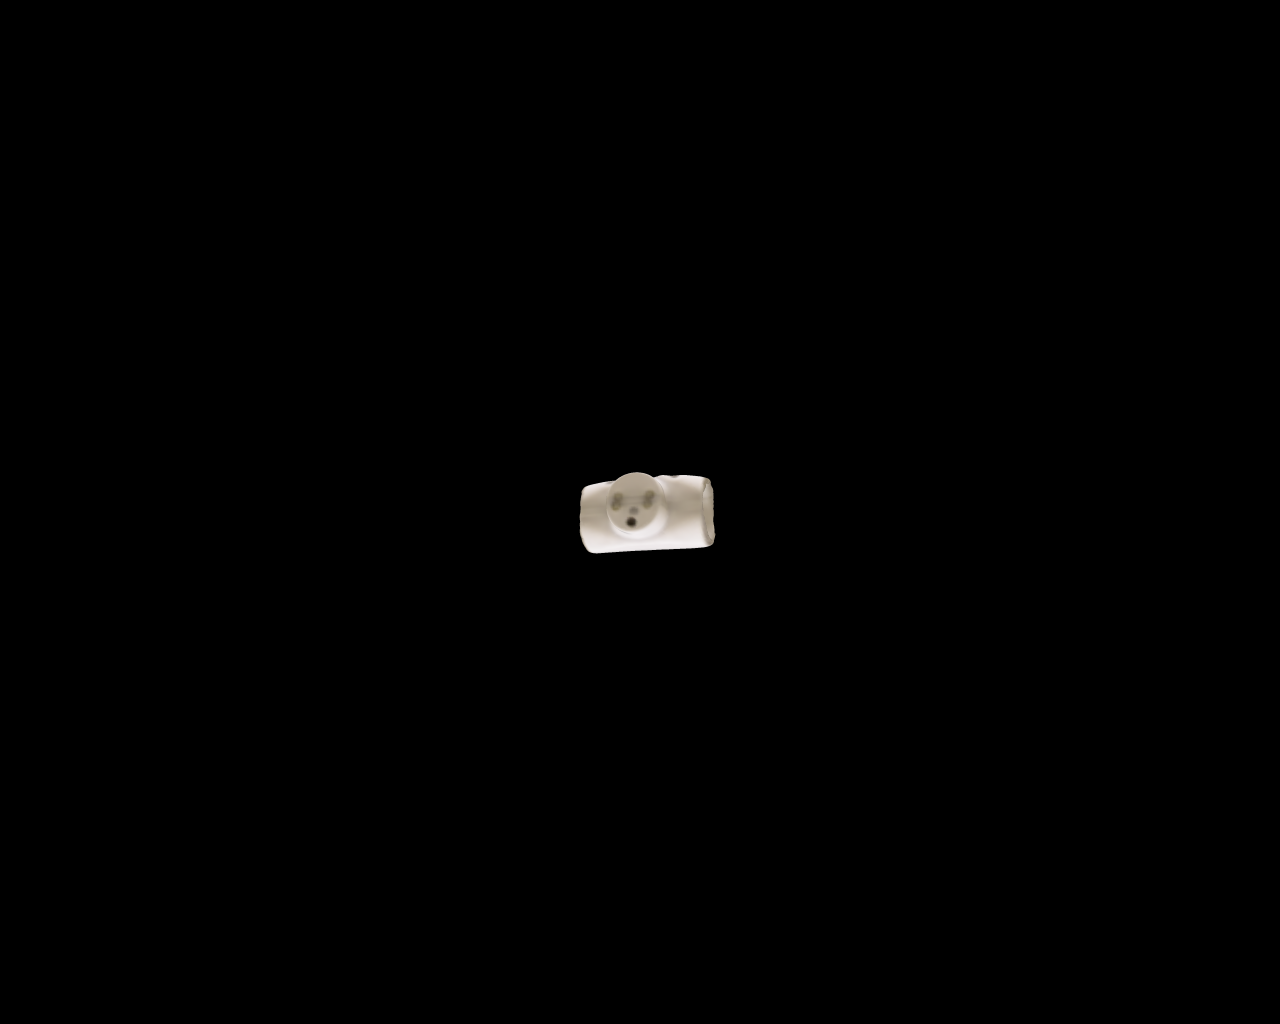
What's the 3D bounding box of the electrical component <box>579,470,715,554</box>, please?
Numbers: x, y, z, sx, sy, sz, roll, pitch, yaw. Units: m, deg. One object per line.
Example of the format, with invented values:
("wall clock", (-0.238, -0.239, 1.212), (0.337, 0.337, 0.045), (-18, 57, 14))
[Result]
("electrical component", (0.001, -0.003, 0.650), (0.077, 0.044, 0.079), (-4, -15, 14))
